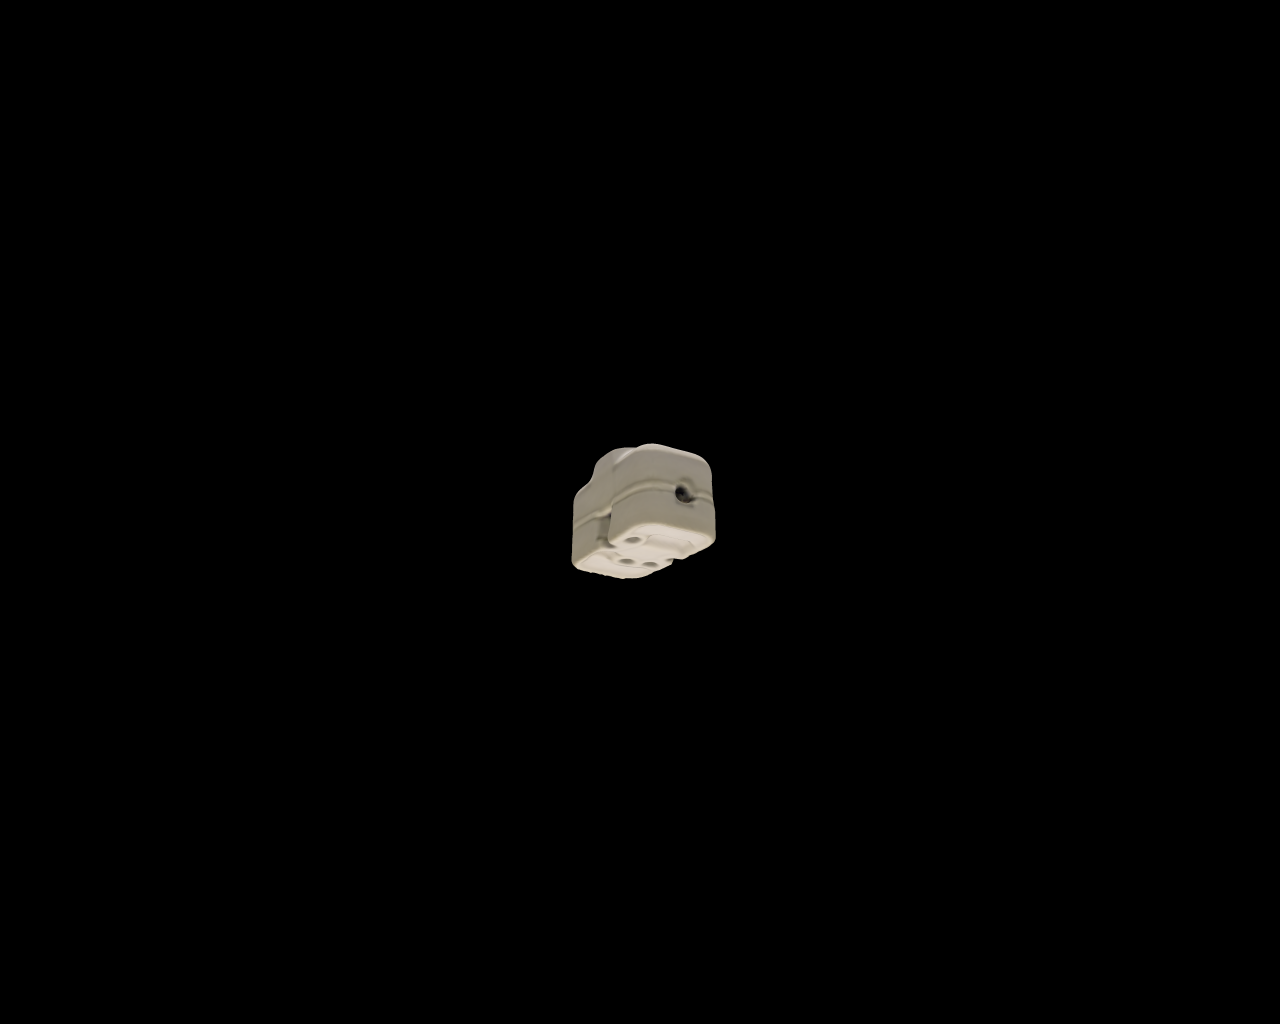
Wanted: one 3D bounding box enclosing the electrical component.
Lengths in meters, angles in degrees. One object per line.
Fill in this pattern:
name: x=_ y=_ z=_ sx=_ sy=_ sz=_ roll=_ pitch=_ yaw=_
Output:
electrical component: x=0.001 y=-0.003 z=0.650 sx=0.054 sy=0.059 sz=0.095 roll=13 pitch=-26 yaw=-29
